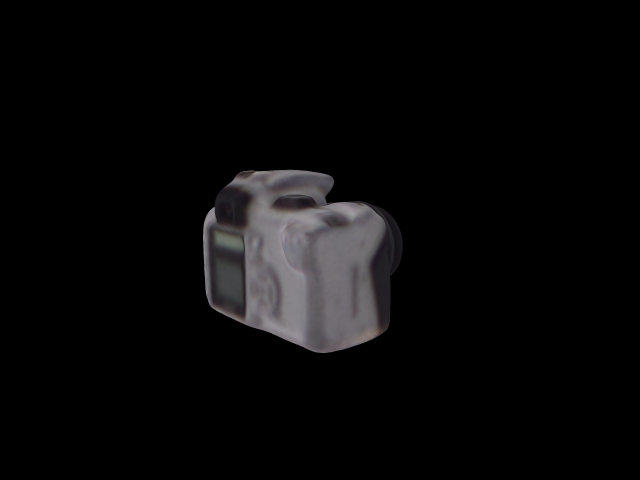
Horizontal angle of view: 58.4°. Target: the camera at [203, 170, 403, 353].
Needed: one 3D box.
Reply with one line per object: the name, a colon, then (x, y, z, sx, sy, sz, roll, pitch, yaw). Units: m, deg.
camera: (0.004, 0.001, 0.400, 0.137, 0.101, 0.142, -8, 13, -39)
